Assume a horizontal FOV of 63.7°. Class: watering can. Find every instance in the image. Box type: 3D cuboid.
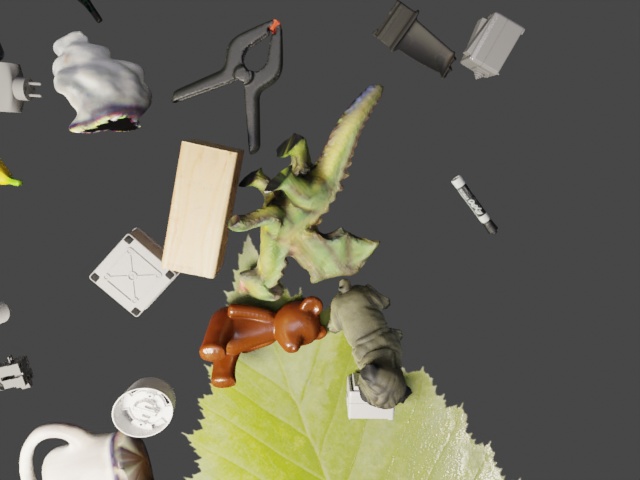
[{"bbox_3d":[-0.403,0.478,0.936,0.224,0.105,0.345,-18,99,2],"label":"watering can"}]

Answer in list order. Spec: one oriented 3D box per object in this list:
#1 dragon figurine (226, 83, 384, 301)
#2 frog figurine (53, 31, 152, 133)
[{"bbox_3d":[0.003,-0.043,0.863,0.408,0.124,0.239,-38,117,8],"label":"dragon figurine"},{"bbox_3d":[-0.340,-0.254,0.799,0.138,0.122,0.159,-17,93,-30],"label":"frog figurine"}]
